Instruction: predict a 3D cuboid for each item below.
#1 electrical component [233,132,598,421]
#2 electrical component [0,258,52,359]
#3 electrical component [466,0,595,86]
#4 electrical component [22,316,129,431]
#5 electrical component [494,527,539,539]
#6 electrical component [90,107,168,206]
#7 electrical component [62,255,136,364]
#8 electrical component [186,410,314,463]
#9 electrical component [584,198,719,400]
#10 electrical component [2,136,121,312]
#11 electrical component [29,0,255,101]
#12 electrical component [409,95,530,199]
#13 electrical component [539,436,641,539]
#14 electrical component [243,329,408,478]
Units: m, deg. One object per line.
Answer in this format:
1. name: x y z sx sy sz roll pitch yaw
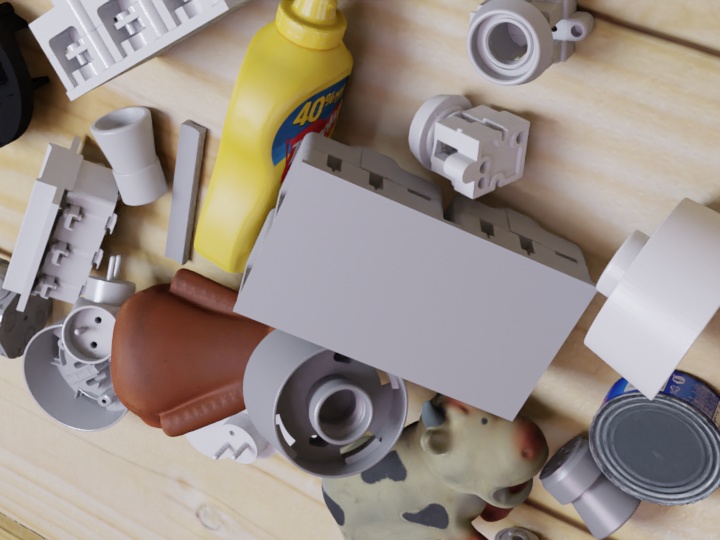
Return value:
1. electrical component: 0.032 0.003 0.652 0.186 0.060 0.105 22 117 -10
2. electrical component: -0.304 0.033 0.911 0.051 0.080 0.080 19 126 14
3. electrical component: 0.088 -0.129 0.586 0.066 0.055 0.048 12 123 25
4. electrical component: -0.225 0.081 0.902 0.099 0.064 0.099 15 125 23
5. electrical component: 0.114 0.224 0.798 0.044 0.044 0.065 15 120 23
6. electrical component: -0.164 -0.080 0.782 0.044 0.044 0.065 5 125 29
7. electrical component: -0.193 0.027 0.822 0.044 0.077 0.079 11 93 0
8. electrical component: -0.086 0.125 0.837 0.138 0.074 0.052 -7 114 34
9. electrical component: 0.167 0.011 0.593 0.060 0.108 0.108 36 131 16
10. electrical component: -0.227 -0.031 0.830 0.063 0.078 0.121 19 132 -16
11. electrical component: -0.123 -0.172 0.666 0.150 0.089 0.061 -18 107 38
12. electrical component: 0.063 -0.075 0.634 0.055 0.066 0.048 32 133 37
13. electrical component: 0.154 0.145 0.721 0.055 0.045 0.045 44 131 2
14. electrical component: -0.021 0.083 0.698 0.099 0.099 0.064 69 167 -19
